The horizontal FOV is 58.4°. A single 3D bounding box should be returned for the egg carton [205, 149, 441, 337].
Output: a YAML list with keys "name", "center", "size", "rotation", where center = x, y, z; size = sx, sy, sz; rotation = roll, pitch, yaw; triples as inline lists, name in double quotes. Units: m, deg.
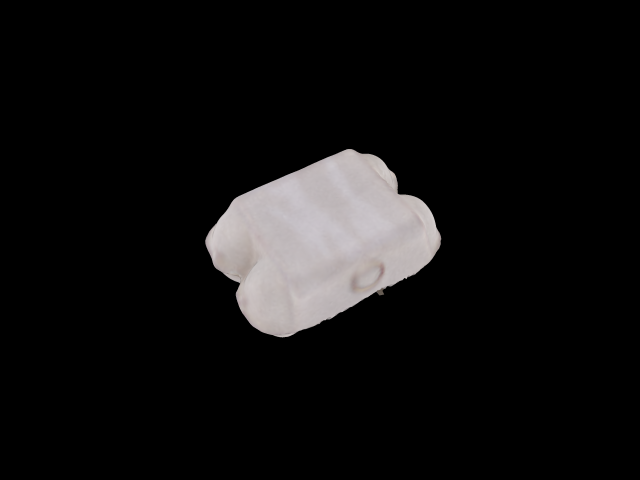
- name: "egg carton"
  center: [0.004, 0.001, 0.400]
  size: [0.150, 0.069, 0.107]
  rotation: [-27, 57, -19]
